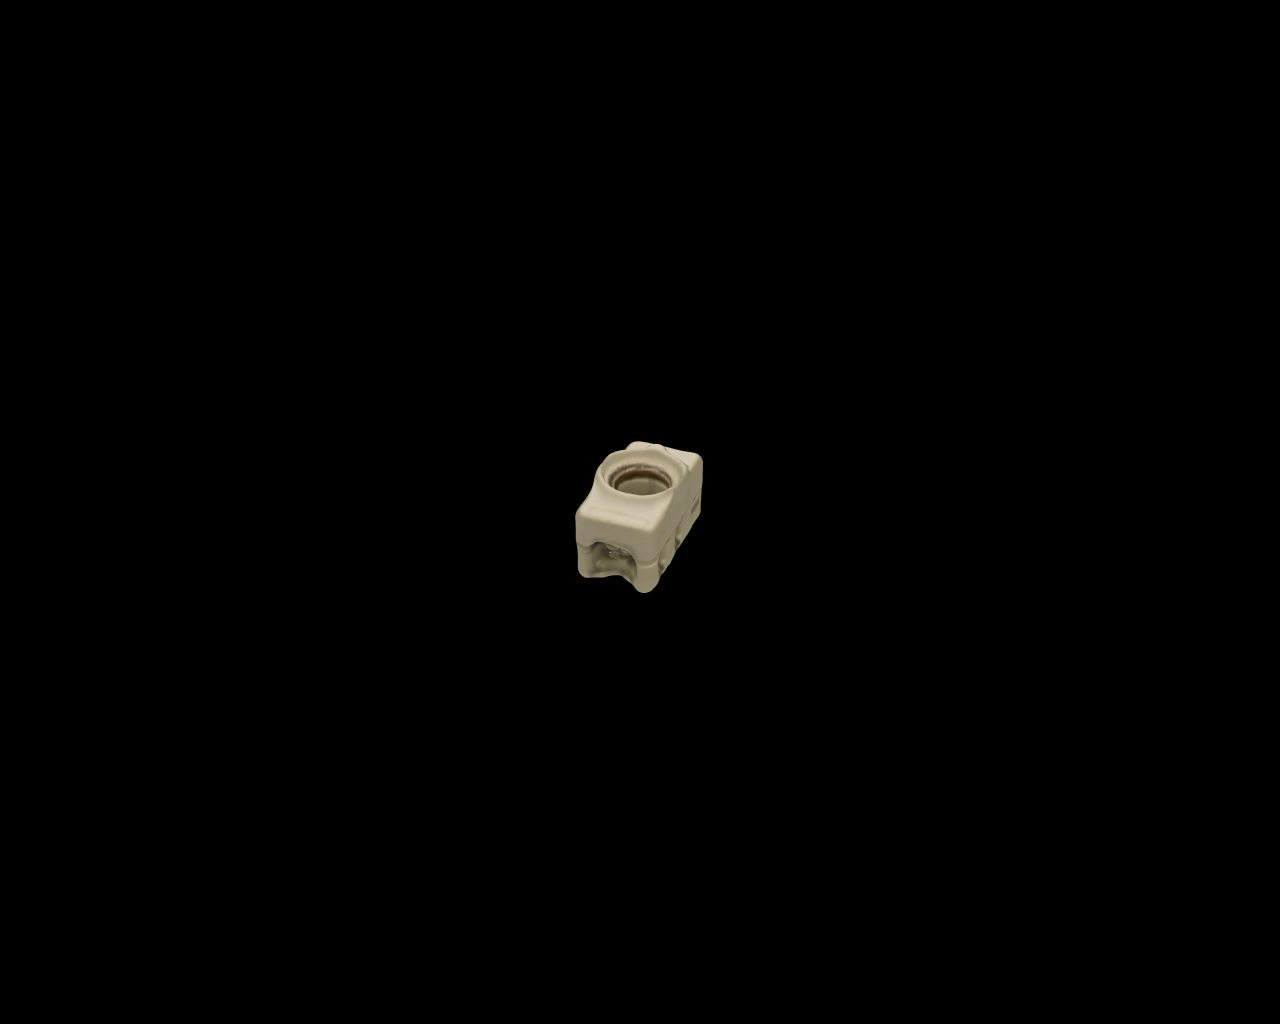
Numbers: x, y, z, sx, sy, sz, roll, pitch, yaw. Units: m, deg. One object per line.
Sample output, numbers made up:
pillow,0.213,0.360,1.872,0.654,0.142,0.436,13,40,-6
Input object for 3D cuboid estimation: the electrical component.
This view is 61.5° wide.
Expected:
electrical component,0.001,-0.003,0.650,0.050,0.055,0.090,13,38,18
